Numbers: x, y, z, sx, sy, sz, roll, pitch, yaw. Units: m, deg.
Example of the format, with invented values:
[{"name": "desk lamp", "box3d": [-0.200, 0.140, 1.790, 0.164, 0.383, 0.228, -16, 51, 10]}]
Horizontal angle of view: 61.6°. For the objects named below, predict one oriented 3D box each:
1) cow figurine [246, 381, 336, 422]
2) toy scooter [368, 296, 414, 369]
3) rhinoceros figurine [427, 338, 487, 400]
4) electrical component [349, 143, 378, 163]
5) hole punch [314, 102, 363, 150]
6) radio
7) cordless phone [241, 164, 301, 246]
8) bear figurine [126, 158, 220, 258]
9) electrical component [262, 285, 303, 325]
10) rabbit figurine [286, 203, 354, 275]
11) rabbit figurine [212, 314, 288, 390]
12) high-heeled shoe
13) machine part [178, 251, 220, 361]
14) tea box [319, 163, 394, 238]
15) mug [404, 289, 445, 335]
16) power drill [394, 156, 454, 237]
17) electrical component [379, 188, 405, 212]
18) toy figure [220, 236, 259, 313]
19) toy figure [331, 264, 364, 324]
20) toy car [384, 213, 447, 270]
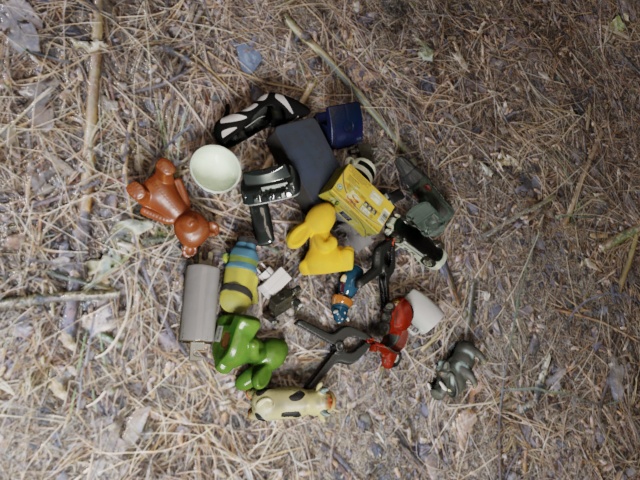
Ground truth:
[{"name": "cow figurine", "box3d": [-0.056, 0.358, 1.190, 0.195, 0.127, 0.085, 4, 77, -21]}, {"name": "toy scooter", "box3d": [0.169, 0.227, 1.324, 0.135, 0.075, 0.183, 15, 86, -52]}, {"name": "rhinoceros figurine", "box3d": [0.358, 0.345, 1.413, 0.112, 0.073, 0.190, 46, 62, -8]}, {"name": "electrical component", "box3d": [0.127, -0.237, 1.502, 0.094, 0.021, 0.063, -13, 81, -28]}, {"name": "hole punch", "box3d": [0.059, -0.310, 1.457, 0.142, 0.092, 0.115, -18, 87, -31]}, {"name": "radio", "box3d": [-0.028, -0.195, 1.392, 0.131, 0.073, 0.229, -27, 89, -29]}, {"name": "cordless phone", "box3d": [-0.112, -0.083, 1.299, 0.147, 0.088, 0.184, -11, 89, 6]}, {"name": "bear figurine", "box3d": [-0.319, -0.064, 1.193, 0.120, 0.132, 0.196, -41, 89, -16]}, {"name": "electrical component", "box3d": [-0.086, 0.157, 1.270, 0.102, 0.078, 0.045, -27, 63, -34]}, {"name": "rabbit figurine", "box3d": [-0.003, -0.004, 1.325, 0.162, 0.122, 0.173, -3, 97, -3]}, {"name": "rabbit figurine", "box3d": [-0.141, 0.250, 1.191, 0.170, 0.121, 0.159, 23, 62, -33]}, {"name": "high-heeled shoe", "box3d": [-0.140, -0.290, 1.349, 0.249, 0.086, 0.145, -2, 57, -8]}, {"name": "machine part", "box3d": [-0.266, 0.142, 1.184, 0.079, 0.079, 0.243, 9, 73, -22]}, {"name": "tea box", "box3d": [0.093, -0.097, 1.348, 0.169, 0.068, 0.098, 43, 64, -16]}, {"name": "mug", "box3d": [0.253, 0.190, 1.412, 0.109, 0.080, 0.107, -39, 82, -21]}, {"name": "power drill", "box3d": [0.278, -0.112, 1.468, 0.232, 0.086, 0.207, 44, 23, -17]}, {"name": "electrical component", "box3d": [0.172, -0.102, 1.470, 0.119, 0.048, 0.075, -32, 90, -29]}, {"name": "toy figure", "box3d": [-0.186, 0.078, 1.231, 0.082, 0.089, 0.180, 3, 74, 23]}, {"name": "toy figure", "box3d": [0.065, 0.137, 1.348, 0.064, 0.058, 0.154, 28, 70, -10]}, {"name": "toy car", "box3d": [0.264, 0.005, 1.478, 0.201, 0.056, 0.073, 36, 70, -10]}]
